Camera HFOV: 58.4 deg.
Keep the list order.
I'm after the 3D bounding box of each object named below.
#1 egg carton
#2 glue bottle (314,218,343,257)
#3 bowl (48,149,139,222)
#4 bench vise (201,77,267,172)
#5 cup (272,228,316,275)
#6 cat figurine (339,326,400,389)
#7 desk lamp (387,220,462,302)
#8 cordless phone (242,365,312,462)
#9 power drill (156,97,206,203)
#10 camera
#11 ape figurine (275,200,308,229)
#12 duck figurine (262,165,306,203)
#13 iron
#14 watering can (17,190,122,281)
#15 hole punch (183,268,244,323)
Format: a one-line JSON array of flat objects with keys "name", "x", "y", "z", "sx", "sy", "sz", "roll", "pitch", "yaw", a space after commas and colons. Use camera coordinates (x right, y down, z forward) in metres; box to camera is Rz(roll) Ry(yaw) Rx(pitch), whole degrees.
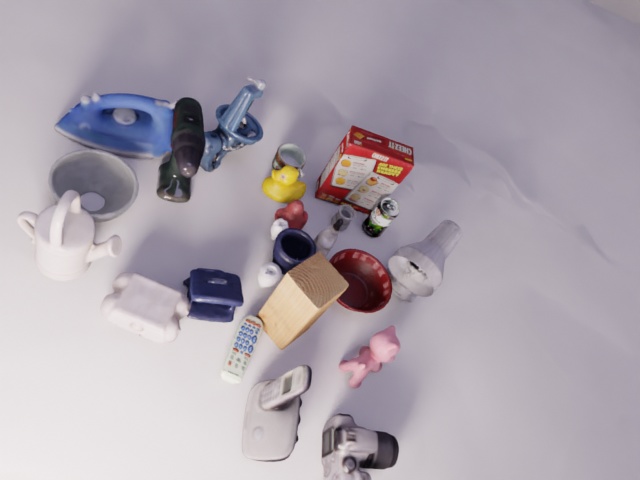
[{"name": "egg carton", "x": -0.323, "y": 0.127, "z": 1.067, "sx": 0.150, "sy": 0.069, "sz": 0.107, "roll": 24, "pitch": 52, "yaw": -10}, {"name": "glue bottle", "x": 0.011, "y": 0.004, "z": 1.247, "sx": 0.037, "sy": 0.173, "sz": 0.078, "roll": 25, "pitch": 51, "yaw": -9}, {"name": "bowl", "x": -0.452, "y": -0.096, "z": 1.146, "sx": 0.168, "sy": 0.074, "sz": 0.167, "roll": 13, "pitch": 54, "yaw": -18}, {"name": "bench vise", "x": -0.192, "y": -0.254, "z": 1.285, "sx": 0.121, "sy": 0.219, "sz": 0.208, "roll": 32, "pitch": 51, "yaw": -3}, {"name": "cup", "x": -0.056, "y": 0.043, "z": 1.239, "sx": 0.117, "sy": 0.095, "sz": 0.092, "roll": 43, "pitch": 51, "yaw": 5}, {"name": "cat figurine", "x": 0.115, "y": 0.236, "z": 1.182, "sx": 0.128, "sy": 0.117, "sz": 0.067, "roll": -30, "pitch": 76, "yaw": -37}, {"name": "desk lamp", "x": 0.225, "y": 0.052, "z": 1.296, "sx": 0.118, "sy": 0.213, "sz": 0.204, "roll": 42, "pitch": 51, "yaw": 5}, {"name": "cordless phone", "x": -0.068, "y": 0.302, "z": 1.004, "sx": 0.094, "sy": 0.185, "sz": 0.147, "roll": 14, "pitch": 54, "yaw": -18}, {"name": "power drill", "x": -0.286, "y": -0.173, "z": 1.193, "sx": 0.076, "sy": 0.208, "sz": 0.229, "roll": 7, "pitch": 56, "yaw": -22}, {"name": "camera", "x": 0.081, "y": 0.403, "z": 1.066, "sx": 0.137, "sy": 0.100, "sz": 0.143, "roll": 13, "pitch": 55, "yaw": -19}, {"name": "ape figurine", "x": -0.061, "y": -0.057, "z": 1.304, "sx": 0.078, "sy": 0.092, "sz": 0.076, "roll": 21, "pitch": 52, "yaw": -13}, {"name": "duck figurine", "x": -0.077, "y": -0.140, "z": 1.354, "sx": 0.105, "sy": 0.086, "sz": 0.077, "roll": 10, "pitch": 55, "yaw": -21}, {"name": "iron", "x": -0.426, "y": -0.265, "z": 1.227, "sx": 0.259, "sy": 0.141, "sz": 0.118, "roll": 3, "pitch": 58, "yaw": -25}, {"name": "watering can", "x": -0.444, "y": -0.014, "z": 1.019, "sx": 0.173, "sy": 0.194, "sz": 0.101, "roll": 4, "pitch": 58, "yaw": -24}, {"name": "hole punch", "x": -0.209, "y": 0.099, "z": 1.128, "sx": 0.109, "sy": 0.091, "sz": 0.101, "roll": 9, "pitch": 56, "yaw": -21}]
